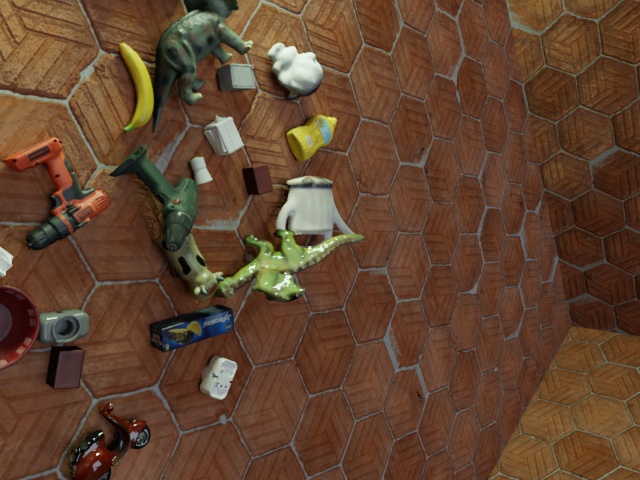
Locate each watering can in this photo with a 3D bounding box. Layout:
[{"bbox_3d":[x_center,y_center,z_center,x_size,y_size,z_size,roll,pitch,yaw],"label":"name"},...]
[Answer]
[{"bbox_3d":[0.005,-0.077,1.536,0.349,0.104,0.224,-4,93,-45],"label":"watering can"}]

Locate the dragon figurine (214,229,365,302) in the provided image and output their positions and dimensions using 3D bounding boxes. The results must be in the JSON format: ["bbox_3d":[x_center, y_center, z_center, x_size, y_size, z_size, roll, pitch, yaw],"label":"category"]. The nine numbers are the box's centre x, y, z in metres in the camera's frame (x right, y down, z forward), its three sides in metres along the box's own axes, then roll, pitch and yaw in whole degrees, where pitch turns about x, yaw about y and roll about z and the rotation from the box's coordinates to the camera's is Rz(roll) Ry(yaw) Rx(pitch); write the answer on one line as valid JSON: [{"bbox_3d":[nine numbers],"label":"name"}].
[{"bbox_3d":[-0.078,0.080,1.330,0.248,0.410,0.119,-93,172,-53],"label":"dragon figurine"}]

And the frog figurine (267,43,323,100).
[{"bbox_3d":[-0.067,-0.487,1.451,0.138,0.124,0.156,-41,133,-14],"label":"frog figurine"}]
